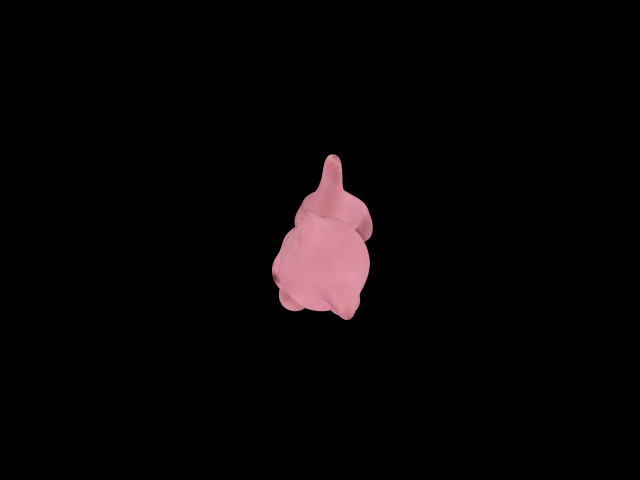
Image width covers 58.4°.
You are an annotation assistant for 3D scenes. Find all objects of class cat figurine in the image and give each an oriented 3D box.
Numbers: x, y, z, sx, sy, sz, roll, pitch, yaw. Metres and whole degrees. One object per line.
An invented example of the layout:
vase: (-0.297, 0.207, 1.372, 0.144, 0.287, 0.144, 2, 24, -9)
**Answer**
cat figurine: (0.004, 0.001, 0.400, 0.067, 0.118, 0.128, 6, 63, 4)
